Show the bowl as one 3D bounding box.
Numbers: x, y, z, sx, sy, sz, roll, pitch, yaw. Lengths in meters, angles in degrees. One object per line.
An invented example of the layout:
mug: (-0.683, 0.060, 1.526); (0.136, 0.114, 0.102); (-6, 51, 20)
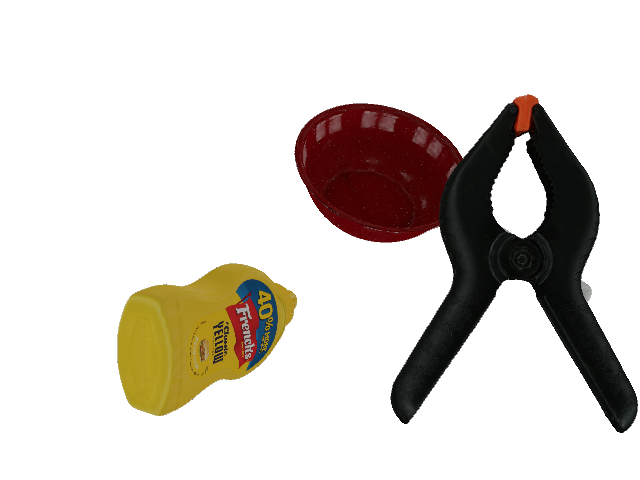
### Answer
bowl: (0.051, -0.051, 0.973); (0.162, 0.162, 0.055); (0, -41, -16)

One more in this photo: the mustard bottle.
mustard bottle: (-0.081, 0.070, 0.875); (0.058, 0.096, 0.191); (10, 16, 32)

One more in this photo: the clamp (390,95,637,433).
clamp: (0.088, 0.016, 0.533); (0.120, 0.171, 0.039); (-6, -5, -4)

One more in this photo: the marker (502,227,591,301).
marker: (0.144, 0.011, 0.759); (0.020, 0.020, 0.121); (0, 27, -35)
